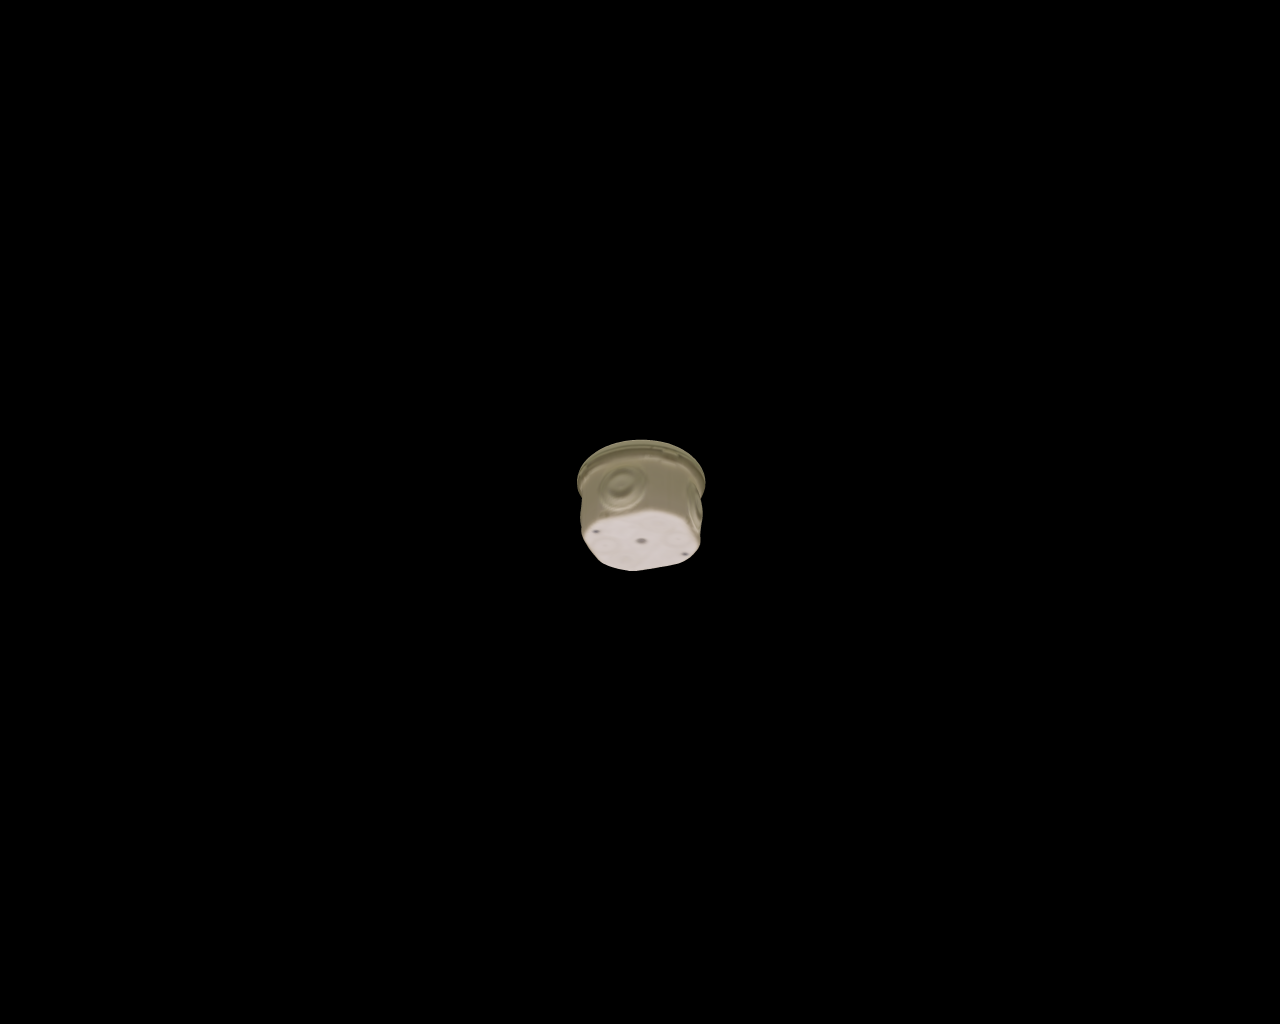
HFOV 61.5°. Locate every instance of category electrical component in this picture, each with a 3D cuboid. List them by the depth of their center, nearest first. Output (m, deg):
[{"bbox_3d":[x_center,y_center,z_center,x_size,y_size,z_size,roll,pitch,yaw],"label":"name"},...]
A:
[{"bbox_3d":[0.001,-0.003,0.650,0.080,0.051,0.080,0,-34,0],"label":"electrical component"}]
